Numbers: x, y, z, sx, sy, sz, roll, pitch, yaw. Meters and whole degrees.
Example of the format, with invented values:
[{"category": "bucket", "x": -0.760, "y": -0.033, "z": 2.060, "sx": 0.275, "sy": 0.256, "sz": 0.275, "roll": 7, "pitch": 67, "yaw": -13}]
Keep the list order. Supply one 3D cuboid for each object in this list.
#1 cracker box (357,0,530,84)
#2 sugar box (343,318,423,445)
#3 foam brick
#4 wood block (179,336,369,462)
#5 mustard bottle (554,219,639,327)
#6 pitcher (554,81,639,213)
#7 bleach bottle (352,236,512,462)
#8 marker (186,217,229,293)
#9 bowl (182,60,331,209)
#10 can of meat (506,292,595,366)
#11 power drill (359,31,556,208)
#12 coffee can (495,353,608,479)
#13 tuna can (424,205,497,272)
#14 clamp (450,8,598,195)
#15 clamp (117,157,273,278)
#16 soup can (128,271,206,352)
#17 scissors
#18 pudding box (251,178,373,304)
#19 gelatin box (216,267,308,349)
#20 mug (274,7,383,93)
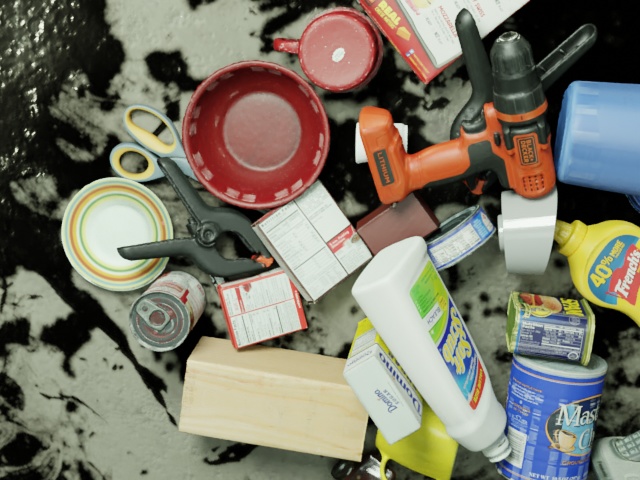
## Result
[{"category": "cracker box", "x": 0.142, "y": -0.293, "z": 1.110, "sx": 0.214, "sy": 0.072, "sz": 0.164, "roll": -39, "pitch": 98, "yaw": 10}, {"category": "sugar box", "x": 0.073, "y": 0.143, "z": 1.152, "sx": 0.048, "sy": 0.176, "sz": 0.093, "roll": -32, "pitch": 97, "yaw": 10}, {"category": "foam brick", "x": 0.086, "y": -0.016, "z": 1.181, "sx": 0.078, "sy": 0.053, "sz": 0.051, "roll": -35, "pitch": 97, "yaw": 11}, {"category": "wood block", "x": -0.047, "y": 0.179, "z": 1.214, "sx": 0.206, "sy": 0.090, "sz": 0.090, "roll": 9, "pitch": 103, "yaw": 3}, {"category": "mustard bottle", "x": 0.334, "y": 0.034, "z": 1.167, "sx": 0.191, "sy": 0.058, "sz": 0.096, "roll": 31, "pitch": 101, "yaw": -2}, {"category": "pitcher", "x": 0.371, "y": -0.090, "z": 1.112, "sx": 0.243, "sy": 0.145, "sz": 0.149, "roll": 7, "pitch": 90, "yaw": 7}, {"category": "bleach bottle", "x": 0.133, "y": 0.126, "z": 1.137, "sx": 0.068, "sy": 0.102, "sz": 0.251, "roll": -22, "pitch": 107, "yaw": 38}, {"category": "marker", "x": -0.123, "y": 0.029, "z": 1.226, "sx": 0.020, "sy": 0.020, "sz": 0.121, "roll": -23, "pitch": 99, "yaw": 9}, {"category": "bowl", "x": -0.067, "y": -0.117, "z": 1.172, "sx": 0.162, "sy": 0.055, "sz": 0.162, "roll": 1, "pitch": 102, "yaw": 5}, {"category": "can of meat", "x": 0.249, "y": 0.095, "z": 1.166, "sx": 0.084, "sy": 0.102, "sz": 0.057, "roll": 7, "pitch": 102, "yaw": 6}, {"category": "power drill", "x": 0.138, "y": -0.112, "z": 1.082, "sx": 0.188, "sy": 0.057, "sz": 0.184, "roll": -8, "pitch": 124, "yaw": 15}, {"category": "coffee can", "x": 0.255, "y": 0.195, "z": 1.184, "sx": 0.103, "sy": 0.102, "sz": 0.140, "roll": 7, "pitch": 102, "yaw": 3}, {"category": "tuna can", "x": 0.147, "y": -0.002, "z": 1.162, "sx": 0.086, "sy": 0.086, "sz": 0.034, "roll": -34, "pitch": 96, "yaw": 10}, {"category": "clamp", "x": 0.183, "y": -0.146, "z": 1.124, "sx": 0.164, "sy": 0.036, "sz": 0.210, "roll": 9, "pitch": 120, "yaw": -25}, {"category": "clamp", "x": -0.138, "y": 0.000, "z": 1.190, "sx": 0.171, "sy": 0.039, "sz": 0.120, "roll": 34, "pitch": 89, "yaw": -14}, {"category": "soup can", "x": -0.169, "y": 0.078, "z": 1.197, "sx": 0.068, "sy": 0.102, "sz": 0.068, "roll": 1, "pitch": 102, "yaw": 4}, {"category": "scissors", "x": -0.155, "y": -0.068, "z": 1.210, "sx": 0.201, "sy": 0.016, "sz": 0.096, "roll": 45, "pitch": 103, "yaw": -5}, {"category": "pudding box", "x": -0.008, "y": 0.001, "z": 1.188, "sx": 0.090, "sy": 0.039, "sz": 0.113, "roll": -37, "pitch": 95, "yaw": -9}, {"category": "gelatin box", "x": -0.066, "y": 0.076, "z": 1.215, "sx": 0.089, "sy": 0.030, "sz": 0.073, "roll": -16, "pitch": 100, "yaw": -9}, {"category": "mug", "x": 0.008, "y": -0.203, "z": 1.135, "sx": 0.117, "sy": 0.081, "sz": 0.093, "roll": 10, "pitch": 102, "yaw": 3}]
